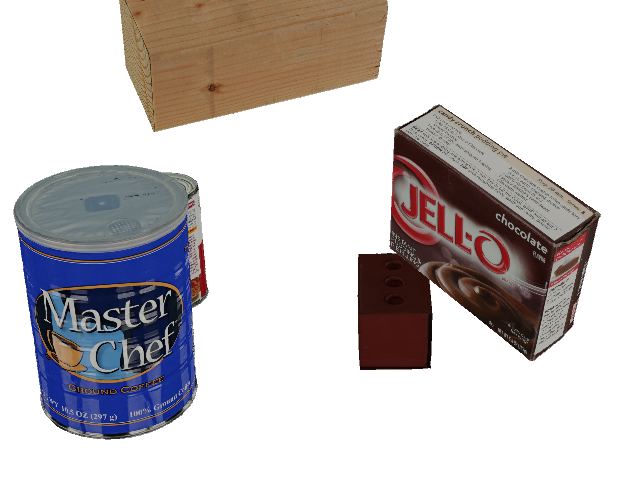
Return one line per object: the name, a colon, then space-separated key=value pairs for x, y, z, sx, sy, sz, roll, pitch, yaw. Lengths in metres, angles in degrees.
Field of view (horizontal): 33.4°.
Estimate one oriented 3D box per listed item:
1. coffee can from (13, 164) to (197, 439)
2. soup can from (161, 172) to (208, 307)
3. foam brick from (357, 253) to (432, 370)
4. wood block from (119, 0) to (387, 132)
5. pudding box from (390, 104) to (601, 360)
coffee can: x=-0.131 y=0.037 z=0.668 sx=0.103 sy=0.140 sz=0.103 roll=1 pitch=29 yaw=-1
soup can: x=-0.133 y=0.001 z=0.904 sx=0.068 sy=0.102 sz=0.068 roll=-2 pitch=25 yaw=1
foam brick: x=0.053 y=0.050 z=0.772 sx=0.053 sy=0.051 sz=0.078 roll=-2 pitch=32 yaw=2
wood block: x=-0.057 y=-0.175 z=0.909 sx=0.205 sy=0.090 sz=0.091 roll=-16 pitch=-35 yaw=-16
pudding box: x=0.086 y=-0.005 z=0.557 sx=0.039 sy=0.090 sz=0.114 roll=-35 pitch=55 yaw=-26
